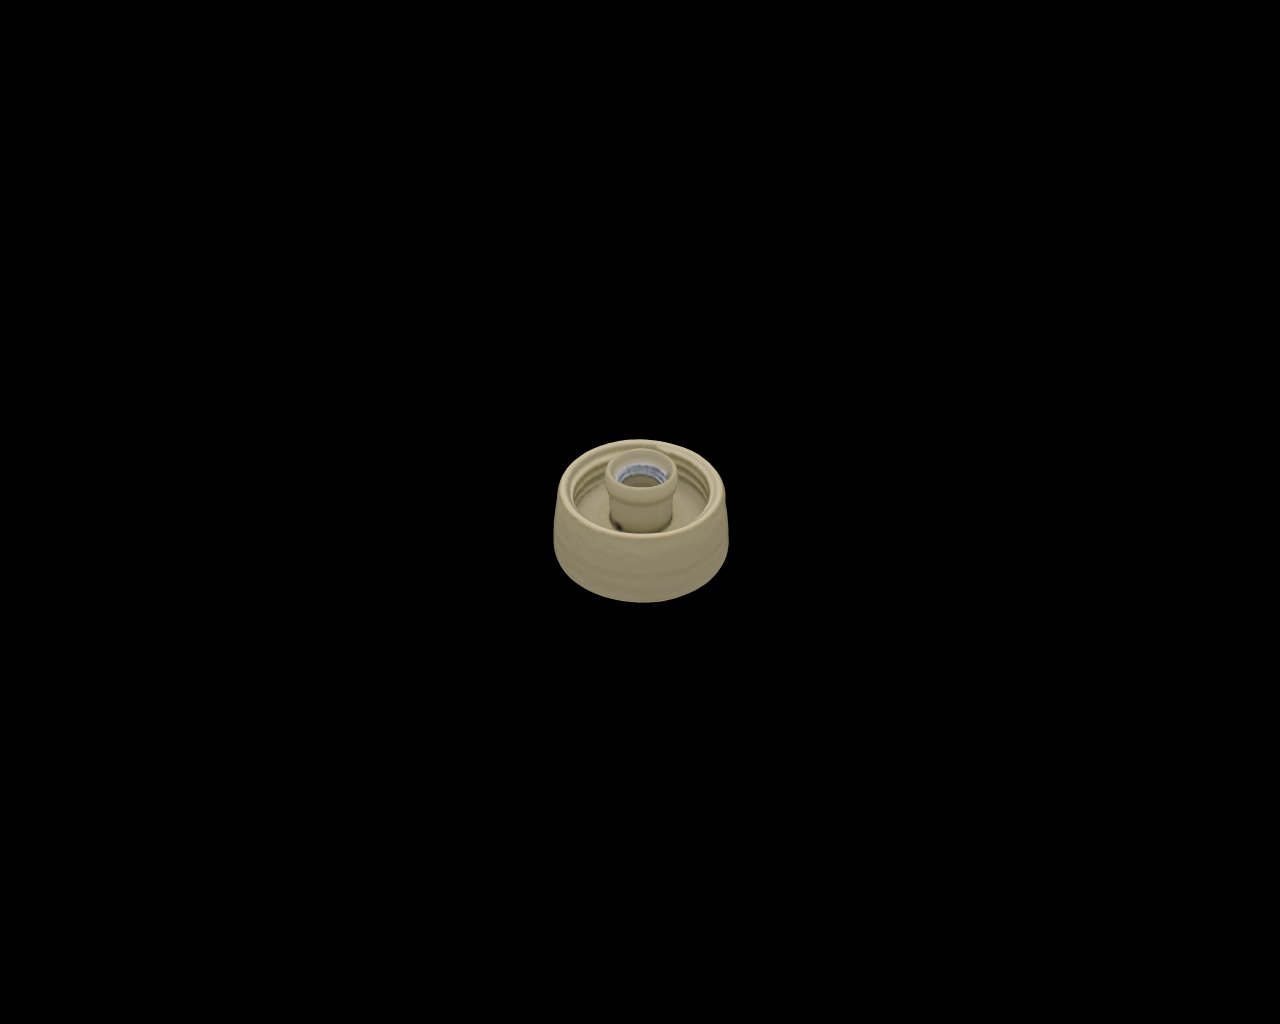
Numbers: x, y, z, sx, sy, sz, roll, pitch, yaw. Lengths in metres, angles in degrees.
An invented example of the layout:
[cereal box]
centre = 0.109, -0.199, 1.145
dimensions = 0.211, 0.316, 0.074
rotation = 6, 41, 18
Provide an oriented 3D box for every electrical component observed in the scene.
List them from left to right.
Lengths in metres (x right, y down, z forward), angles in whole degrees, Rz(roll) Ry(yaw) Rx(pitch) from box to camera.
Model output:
[electrical component]
centre = 0.001, -0.003, 0.650
dimensions = 0.108, 0.060, 0.108
rotation = 0, 38, 0
